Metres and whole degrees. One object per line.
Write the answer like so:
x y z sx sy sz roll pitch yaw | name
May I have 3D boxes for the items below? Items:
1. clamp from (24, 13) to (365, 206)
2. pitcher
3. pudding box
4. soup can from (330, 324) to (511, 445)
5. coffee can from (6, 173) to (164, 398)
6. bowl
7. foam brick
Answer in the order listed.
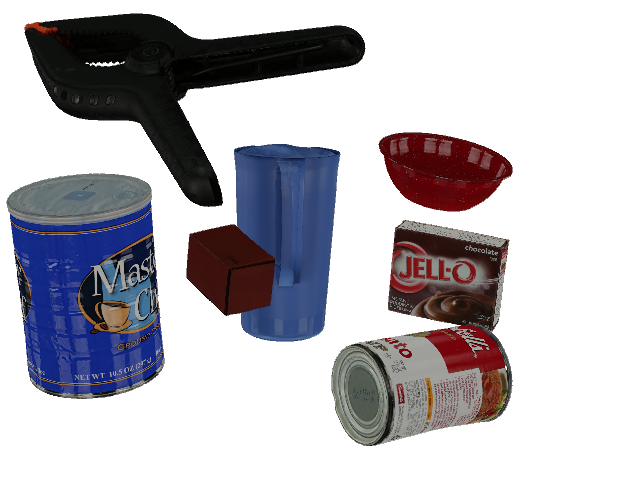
-0.088 -0.103 0.644 0.210 0.036 0.164 24 50 31 | clamp
-0.045 0.002 1.345 0.145 0.243 0.148 10 14 38 | pitcher
0.127 0.034 1.069 0.114 0.090 0.039 10 22 17 | pudding box
0.066 0.095 0.709 0.102 0.068 0.069 -6 3 -32 | soup can
-0.172 0.031 0.792 0.103 0.140 0.103 -1 20 0 | coffee can
0.144 -0.077 1.274 0.162 0.055 0.162 8 24 -4 | bowl
-0.086 0.027 1.014 0.052 0.051 0.078 -12 33 -32 | foam brick
